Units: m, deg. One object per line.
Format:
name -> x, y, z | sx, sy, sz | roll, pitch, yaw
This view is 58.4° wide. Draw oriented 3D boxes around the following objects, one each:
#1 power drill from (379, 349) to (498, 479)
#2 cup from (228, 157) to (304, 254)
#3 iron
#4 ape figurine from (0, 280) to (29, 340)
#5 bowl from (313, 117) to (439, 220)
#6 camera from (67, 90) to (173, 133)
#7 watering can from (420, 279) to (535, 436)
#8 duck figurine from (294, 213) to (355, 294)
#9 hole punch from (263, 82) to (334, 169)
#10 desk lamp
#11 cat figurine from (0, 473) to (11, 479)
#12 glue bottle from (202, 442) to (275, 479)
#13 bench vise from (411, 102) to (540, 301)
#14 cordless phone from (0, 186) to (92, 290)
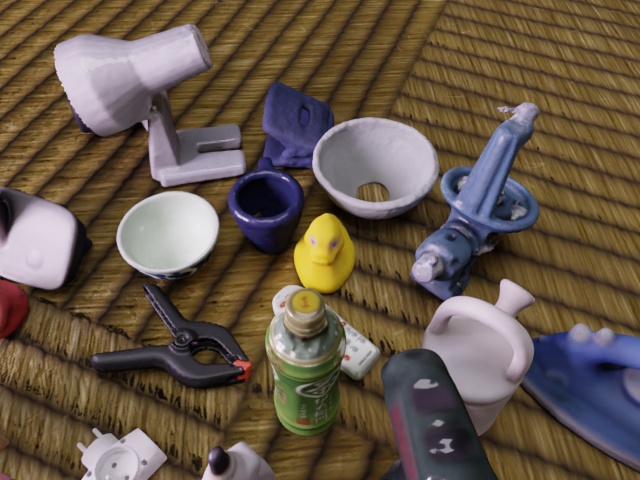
power drill -> 0.098, 0.218, 0.471 | 0.075, 0.208, 0.229 | -8, 54, -7
cup -> -0.066, -0.038, 0.727 | 0.091, 0.095, 0.117 | -4, 54, -4
iron -> 0.320, 0.142, 0.573 | 0.257, 0.141, 0.119 | 24, 57, 16
ape figurine -> -0.377, 0.069, 0.644 | 0.076, 0.092, 0.077 | -29, 59, -20
bowl -> 0.073, -0.085, 0.778 | 0.167, 0.075, 0.167 | 1, 54, -1
camera -> -0.306, -0.226, 0.857 | 0.137, 0.101, 0.143 | -22, 57, -16
watering can -> 0.149, 0.110, 0.561 | 0.100, 0.194, 0.173 | 15, 55, 10
duck figurine -> 0.006, 0.003, 0.705 | 0.077, 0.086, 0.104 | 6, 54, 4
hole punch -> -0.030, -0.167, 0.825 | 0.101, 0.091, 0.108 | 4, 54, 2
desk lamp -> -0.211, -0.179, 0.754 | 0.203, 0.214, 0.117 | -10, 54, -8
cat figurine -> -0.299, 0.250, 0.496 | 0.127, 0.118, 0.067 | 38, 62, 24
glue bottle -> -0.078, 0.210, 0.496 | 0.037, 0.173, 0.078 | 35, 61, 23
bench vise -> 0.190, -0.035, 0.653 | 0.121, 0.220, 0.207 | 19, 55, 13
cordless phone -> -0.357, -0.032, 0.661 | 0.147, 0.185, 0.094 | 15, 55, 10
